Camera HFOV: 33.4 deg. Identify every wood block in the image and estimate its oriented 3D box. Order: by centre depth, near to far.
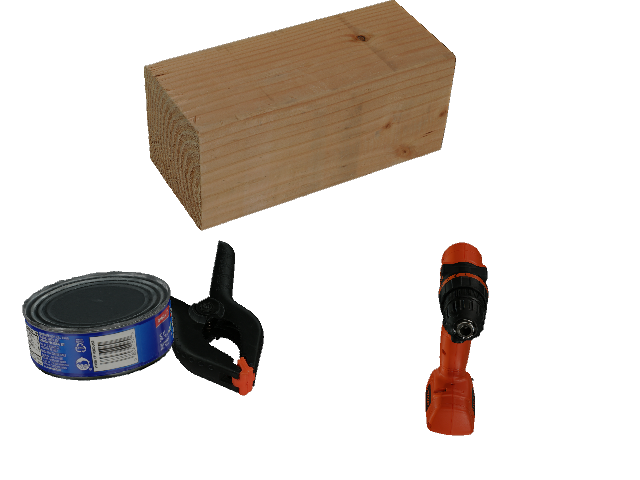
[{"bbox_3d":[-0.015,-0.096,0.781,0.205,0.090,0.091,-20,49,-23],"label":"wood block"}]

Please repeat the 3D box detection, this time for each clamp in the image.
[{"bbox_3d":[-0.095,0.063,0.939,0.120,0.039,0.172,-30,54,-25],"label":"clamp"}]

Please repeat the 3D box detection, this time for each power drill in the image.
[{"bbox_3d":[0.151,0.115,1.166,0.057,0.188,0.184,7,24,6],"label":"power drill"}]

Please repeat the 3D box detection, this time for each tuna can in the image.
[{"bbox_3d":[-0.130,0.049,0.629,0.086,0.034,0.086,-3,20,1],"label":"tuna can"}]
